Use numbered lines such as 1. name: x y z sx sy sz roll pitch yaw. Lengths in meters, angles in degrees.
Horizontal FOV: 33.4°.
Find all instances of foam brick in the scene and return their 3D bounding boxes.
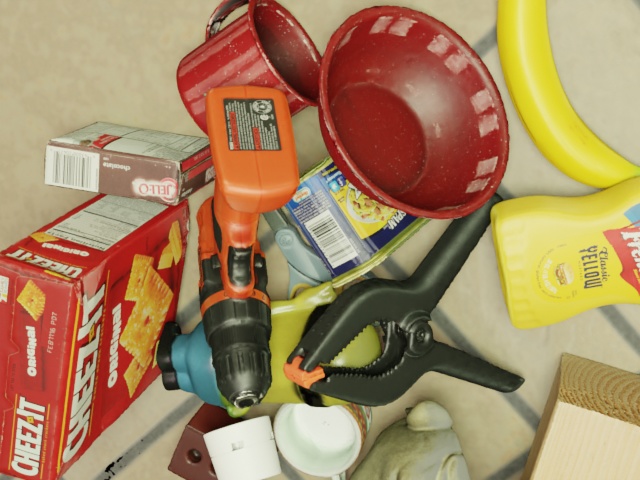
1. foam brick: -0.081 0.186 0.921 0.078 0.051 0.053 26 112 5

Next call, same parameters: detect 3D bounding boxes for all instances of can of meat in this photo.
1. can of meat: 0.027 -0.027 0.796 0.058 0.101 0.084 -29 96 45

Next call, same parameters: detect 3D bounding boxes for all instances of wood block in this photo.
1. wood block: 0.201 0.207 0.832 0.091 0.090 0.206 16 112 10

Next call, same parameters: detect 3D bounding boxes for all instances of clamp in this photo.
1. clamp: 0.071 0.074 0.791 0.036 0.209 0.164 13 124 57

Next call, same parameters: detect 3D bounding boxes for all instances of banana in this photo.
1. banana: 0.170 -0.110 0.768 0.069 0.037 0.198 -33 99 1

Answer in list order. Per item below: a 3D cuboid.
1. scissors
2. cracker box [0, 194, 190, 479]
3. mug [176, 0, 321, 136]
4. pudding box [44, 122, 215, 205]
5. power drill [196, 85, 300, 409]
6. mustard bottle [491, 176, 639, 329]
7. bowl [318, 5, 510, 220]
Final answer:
1. scissors: -0.006 0.001 0.860 0.096 0.016 0.202 -12 105 17
2. cracker box: -0.174 0.063 0.818 0.072 0.213 0.164 14 111 10
3. mug: -0.056 -0.131 0.798 0.082 0.093 0.117 -29 68 27
4. pudding box: -0.145 -0.061 0.837 0.113 0.090 0.039 11 108 12
5. power drill: -0.055 0.000 0.750 0.057 0.184 0.188 -2 141 -14
6. mustard bottle: 0.224 0.003 0.766 0.191 0.058 0.096 -11 113 7
7. bowl: 0.056 -0.083 0.762 0.162 0.161 0.055 52 145 -5
